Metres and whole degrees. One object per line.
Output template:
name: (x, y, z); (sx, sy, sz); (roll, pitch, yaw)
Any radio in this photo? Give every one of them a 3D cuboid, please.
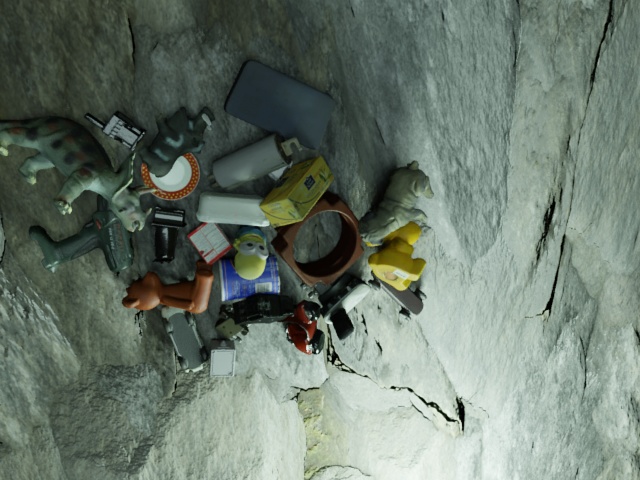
radio: (-0.089, -0.305, 1.213); (0.229, 0.073, 0.131); (19, 103, -20)

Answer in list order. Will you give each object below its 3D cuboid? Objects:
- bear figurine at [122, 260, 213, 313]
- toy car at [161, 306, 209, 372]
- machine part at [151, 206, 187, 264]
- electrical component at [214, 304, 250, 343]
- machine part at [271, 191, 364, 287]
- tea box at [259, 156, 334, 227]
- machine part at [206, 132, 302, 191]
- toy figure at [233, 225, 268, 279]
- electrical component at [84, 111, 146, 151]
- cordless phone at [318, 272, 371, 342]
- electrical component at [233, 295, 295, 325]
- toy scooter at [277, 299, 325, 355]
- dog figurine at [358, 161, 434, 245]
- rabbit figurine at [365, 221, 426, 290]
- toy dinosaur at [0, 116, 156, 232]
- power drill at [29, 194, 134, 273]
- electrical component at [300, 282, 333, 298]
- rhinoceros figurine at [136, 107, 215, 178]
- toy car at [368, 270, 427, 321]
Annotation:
bear figurine: (-0.360, 0.108, 1.275); (0.196, 0.120, 0.131); (12, 103, -11)
toy car: (-0.340, 0.246, 1.359); (0.073, 0.056, 0.201); (-20, 114, -12)
machine part: (-0.362, -0.009, 1.273); (0.084, 0.039, 0.138); (8, 106, -21)
electrical component: (-0.223, 0.212, 1.382); (0.102, 0.045, 0.078); (38, 120, -20)
machine part: (-0.003, -0.004, 1.314); (0.201, 0.087, 0.201); (-42, 124, -5)
tea box: (-0.051, -0.111, 1.230); (0.098, 0.170, 0.068); (-12, 122, 39)
machine part: (-0.154, -0.175, 1.209); (0.243, 0.079, 0.079); (-21, 115, 21)
toy figure: (-0.161, 0.023, 1.254); (0.082, 0.180, 0.089); (-8, 113, -8)
electrical component: (-0.438, -0.246, 1.152); (0.119, 0.075, 0.047); (36, 98, -19)
cordless phone: (0.074, 0.173, 1.361); (0.146, 0.184, 0.088); (-42, 108, 4)
electrical component: (-0.147, 0.174, 1.326); (0.115, 0.134, 0.058); (8, 68, -42)
toy scooter: (-0.060, 0.221, 1.400); (0.135, 0.075, 0.183); (8, 129, 17)
dog figurine: (0.171, -0.090, 1.278); (0.190, 0.121, 0.172); (-25, 117, -42)
rabbit figurine: (0.194, 0.020, 1.373); (0.162, 0.121, 0.173); (25, 64, 5)
toy dinosaur: (-0.524, -0.178, 1.117); (0.405, 0.131, 0.192); (44, 67, -1)
power drill: (-0.532, -0.027, 1.209); (0.207, 0.086, 0.231); (-18, 105, -14)
electrical component: (-0.002, 0.109, 1.407); (0.094, 0.021, 0.063); (-36, 113, 1)
rhinoceros figurine: (-0.311, -0.221, 1.171); (0.112, 0.073, 0.190); (41, 78, -4)
toy car: (0.206, 0.133, 1.448); (0.202, 0.053, 0.089); (42, 80, -22)
